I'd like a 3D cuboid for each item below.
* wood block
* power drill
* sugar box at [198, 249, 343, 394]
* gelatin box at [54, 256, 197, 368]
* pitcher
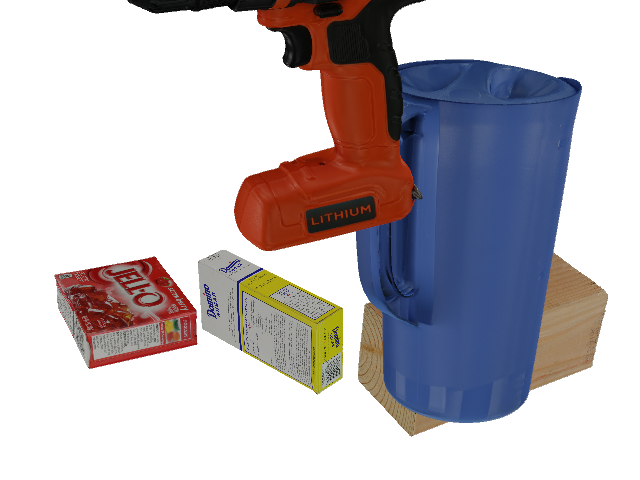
[{"bbox_3d":[0.146,0.087,0.966,0.205,0.090,0.091,-15,36,-26],"label":"wood block"},{"bbox_3d":[-0.012,-0.088,0.572,0.184,0.188,0.057,-12,37,-18],"label":"power drill"},{"bbox_3d":[-0.054,0.083,1.130,0.176,0.093,0.048,27,40,37],"label":"sugar box"},{"bbox_3d":[-0.130,0.045,0.709,0.073,0.030,0.089,-10,28,-23],"label":"gelatin box"},{"bbox_3d":[0.094,0.002,0.740,0.149,0.243,0.145,1,21,0],"label":"pitcher"}]
